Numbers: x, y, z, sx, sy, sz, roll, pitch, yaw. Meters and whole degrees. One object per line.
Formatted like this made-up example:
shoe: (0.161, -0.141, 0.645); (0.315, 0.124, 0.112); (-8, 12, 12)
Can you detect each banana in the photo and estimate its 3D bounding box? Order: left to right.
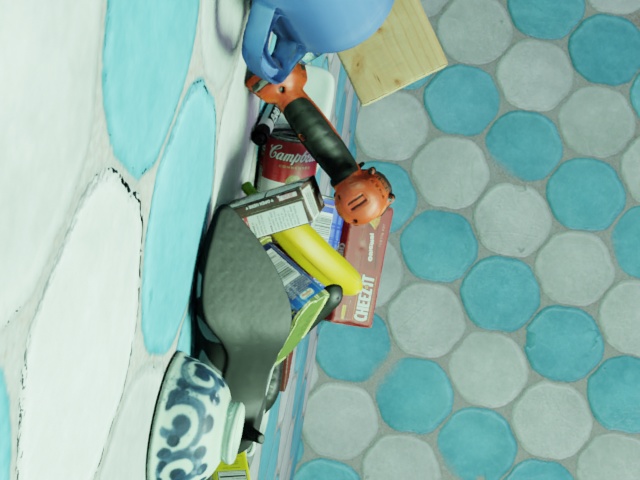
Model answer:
banana: (-0.007, 0.009, 1.143); (0.197, 0.037, 0.069); (45, 16, -32)

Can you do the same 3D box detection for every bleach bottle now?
bleach bottle: (-0.020, -0.141, 1.376); (0.251, 0.068, 0.102); (89, 13, -82)

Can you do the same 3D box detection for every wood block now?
wood block: (0.037, -0.239, 1.011); (0.206, 0.090, 0.091); (64, 7, -4)

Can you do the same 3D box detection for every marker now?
marker: (-0.056, -0.134, 1.177); (0.121, 0.020, 0.020); (-73, 171, -60)

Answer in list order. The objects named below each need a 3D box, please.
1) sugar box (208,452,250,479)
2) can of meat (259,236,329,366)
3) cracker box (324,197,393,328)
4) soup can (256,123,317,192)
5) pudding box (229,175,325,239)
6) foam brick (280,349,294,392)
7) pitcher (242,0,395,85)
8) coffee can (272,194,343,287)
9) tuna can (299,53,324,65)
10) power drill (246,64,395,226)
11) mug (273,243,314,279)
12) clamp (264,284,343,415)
sugar box: (-0.093, 0.292, 1.116); (0.176, 0.048, 0.093); (-112, -155, -53)
can of meat: (-0.049, 0.061, 1.032); (0.057, 0.084, 0.102); (-33, 159, -47)
cracker box: (0.009, 0.025, 1.464); (0.214, 0.072, 0.164); (7, -93, 63)
soup can: (-0.038, -0.076, 1.222); (0.068, 0.068, 0.102); (-69, 169, -70)
pudding box: (-0.047, -0.029, 1.029); (0.113, 0.090, 0.039); (-50, 122, -80)
foam brick: (-0.070, 0.131, 1.200); (0.051, 0.078, 0.053); (-64, 163, -71)
pitcher: (-0.015, -0.221, 0.845); (0.242, 0.145, 0.149); (-10, 83, -82)
coffee can: (-0.029, 0.013, 1.317); (0.103, 0.103, 0.140); (39, 61, -85)
tuna can: (-0.024, -0.210, 1.013); (0.086, 0.034, 0.086); (55, 12, -18)
power drill: (0.009, -0.101, 1.085); (0.057, 0.187, 0.184); (-37, -179, 9)
mug: (-0.050, 0.034, 1.215); (0.093, 0.081, 0.117); (-71, 170, -65)
clamp: (-0.070, 0.109, 1.129); (0.165, 0.036, 0.210); (34, -79, 47)
